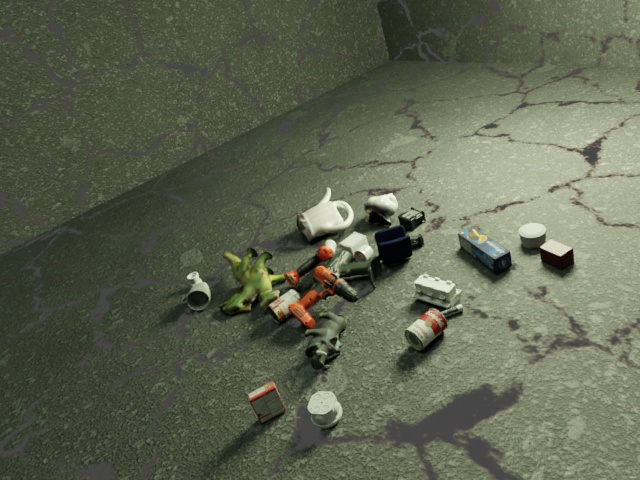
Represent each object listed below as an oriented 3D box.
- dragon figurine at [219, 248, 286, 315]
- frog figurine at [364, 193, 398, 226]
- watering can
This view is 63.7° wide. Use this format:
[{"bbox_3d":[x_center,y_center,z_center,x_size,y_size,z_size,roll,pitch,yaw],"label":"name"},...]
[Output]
[{"bbox_3d":[-0.273,0.157,1.838,0.411,0.120,0.247,7,46,40],"label":"dragon figurine"},{"bbox_3d":[0.248,-0.141,2.010,0.136,0.121,0.163,-15,35,49],"label":"frog figurine"},{"bbox_3d":[0.006,-0.106,2.099,0.225,0.102,0.354,-23,31,-6],"label":"watering can"}]
